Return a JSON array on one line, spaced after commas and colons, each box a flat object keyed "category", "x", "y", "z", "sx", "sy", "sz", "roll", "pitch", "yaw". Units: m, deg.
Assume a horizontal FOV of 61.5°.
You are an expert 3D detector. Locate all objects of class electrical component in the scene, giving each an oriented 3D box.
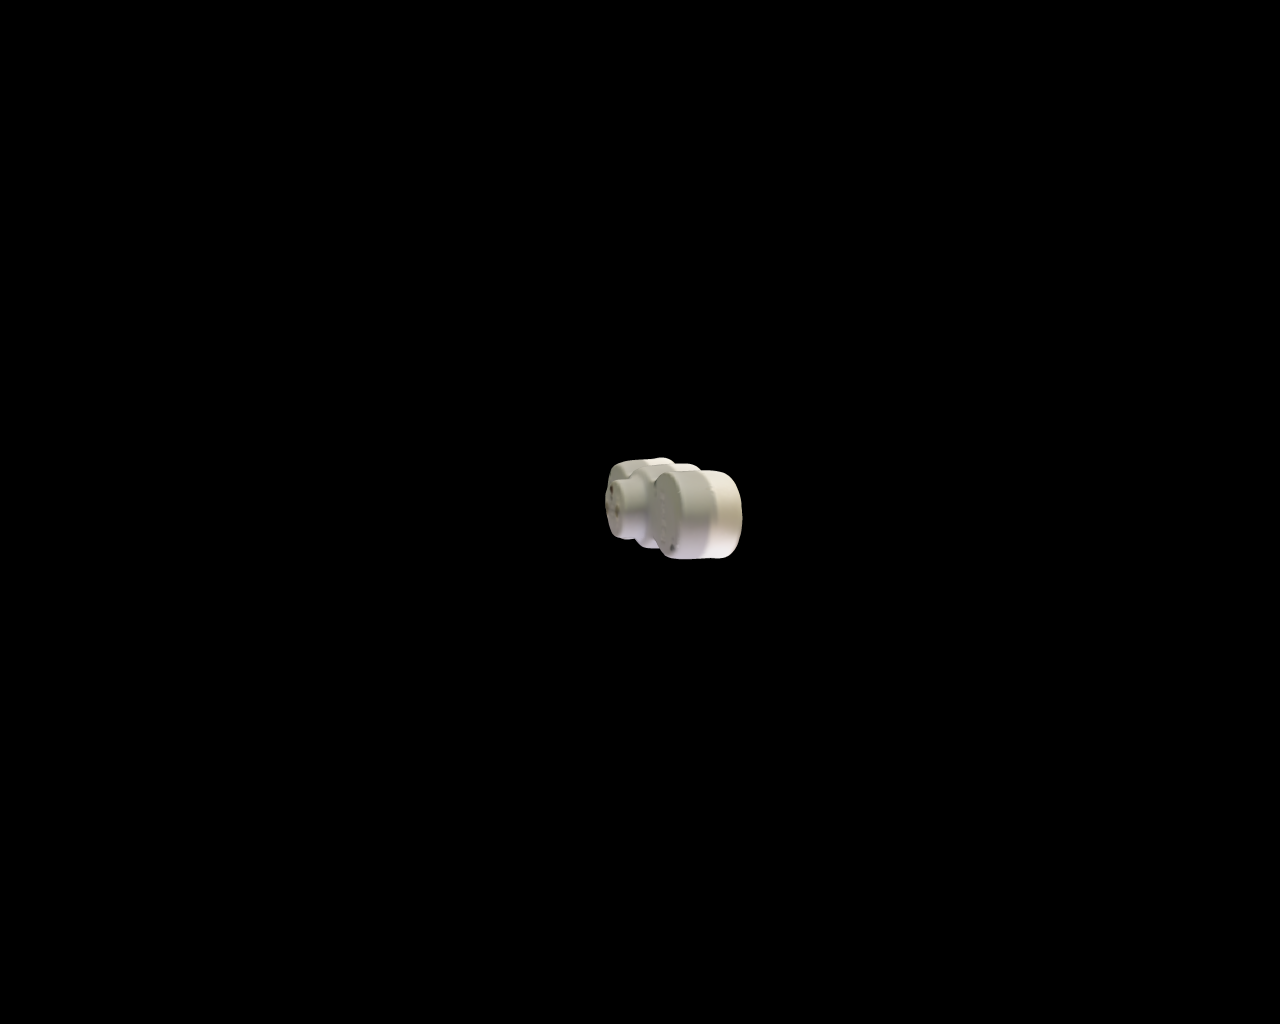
[{"category": "electrical component", "x": 0.001, "y": -0.003, "z": 0.650, "sx": 0.074, "sy": 0.052, "sz": 0.138, "roll": -3, "pitch": 8, "yaw": -19}]
